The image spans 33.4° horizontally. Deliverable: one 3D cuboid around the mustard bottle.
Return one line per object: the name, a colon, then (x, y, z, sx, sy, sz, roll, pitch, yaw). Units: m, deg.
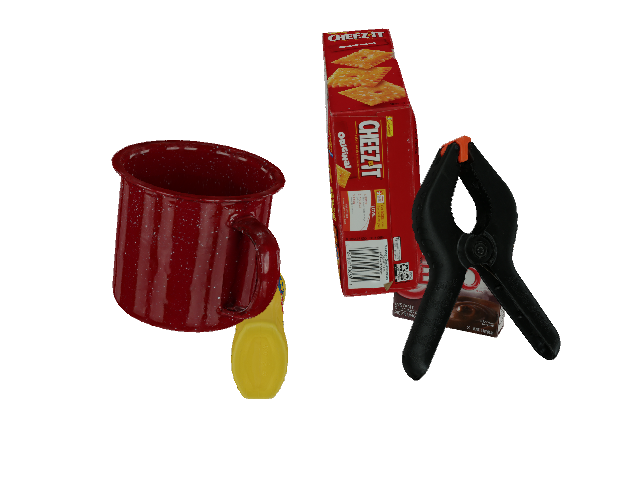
mustard bottle: (-0.065, 0.080, 1.151, 0.058, 0.096, 0.191, -1, 28, -3)

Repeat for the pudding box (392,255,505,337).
pudding box: (0.132, 0.040, 1.071, 0.114, 0.090, 0.039, 10, 22, 17)

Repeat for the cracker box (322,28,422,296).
cracker box: (0.043, -0.075, 0.926, 0.072, 0.164, 0.213, -4, 27, 2)

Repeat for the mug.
mug: (-0.062, 0.002, 0.579, 0.093, 0.081, 0.117, -13, 30, -43)

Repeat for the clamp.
clamp: (0.097, 0.016, 0.751, 0.120, 0.171, 0.039, -15, -3, -25)
